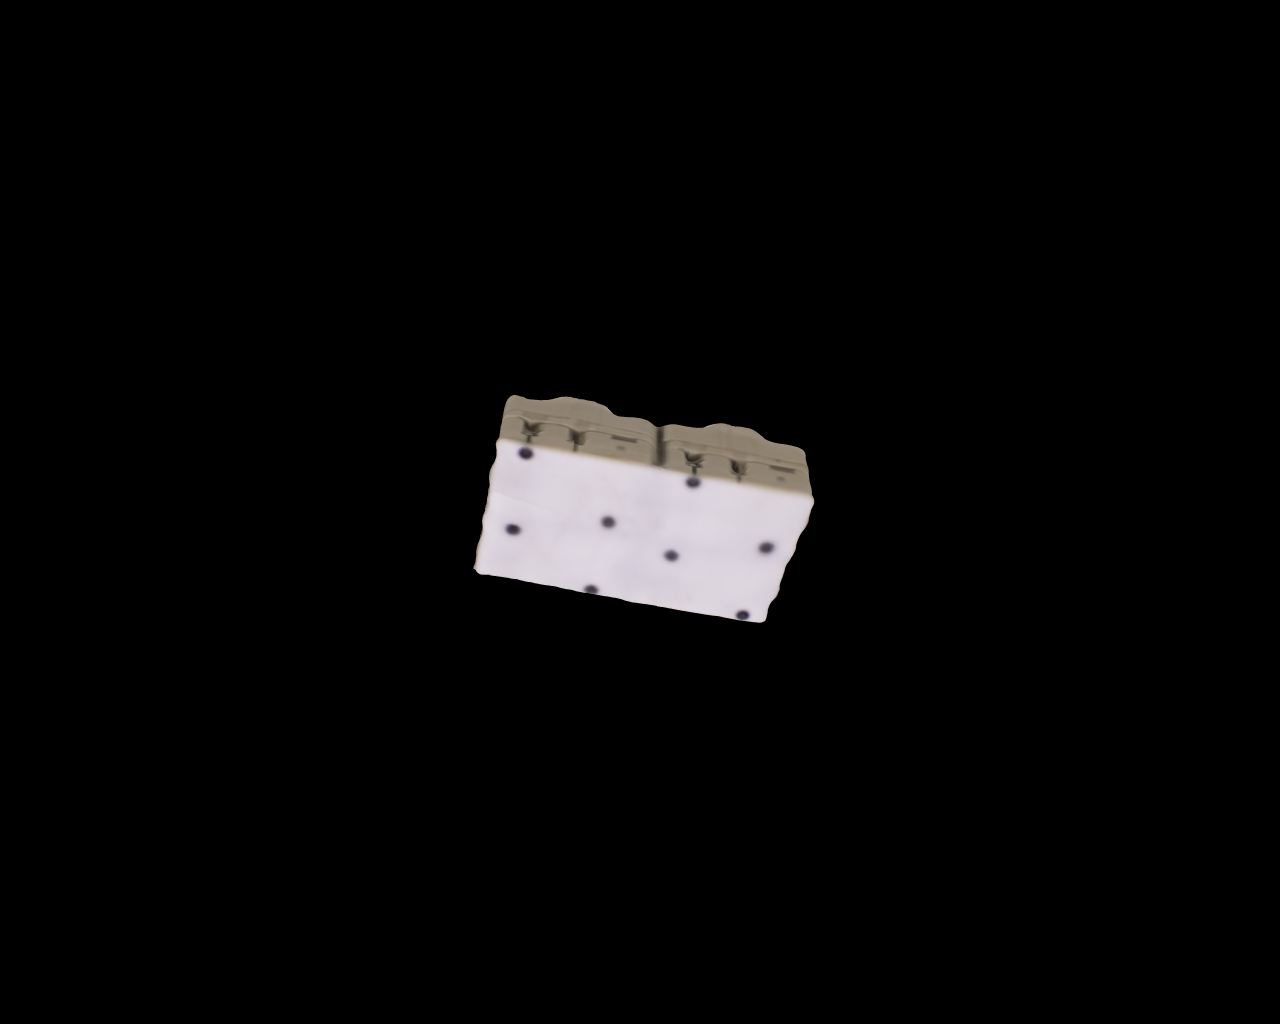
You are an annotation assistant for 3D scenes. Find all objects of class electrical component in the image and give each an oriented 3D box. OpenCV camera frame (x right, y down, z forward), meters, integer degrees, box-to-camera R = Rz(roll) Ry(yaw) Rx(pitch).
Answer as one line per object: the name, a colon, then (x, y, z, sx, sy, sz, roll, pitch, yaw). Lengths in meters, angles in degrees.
electrical component: (0.001, -0.003, 0.650, 0.186, 0.105, 0.060, 10, 36, -8)
